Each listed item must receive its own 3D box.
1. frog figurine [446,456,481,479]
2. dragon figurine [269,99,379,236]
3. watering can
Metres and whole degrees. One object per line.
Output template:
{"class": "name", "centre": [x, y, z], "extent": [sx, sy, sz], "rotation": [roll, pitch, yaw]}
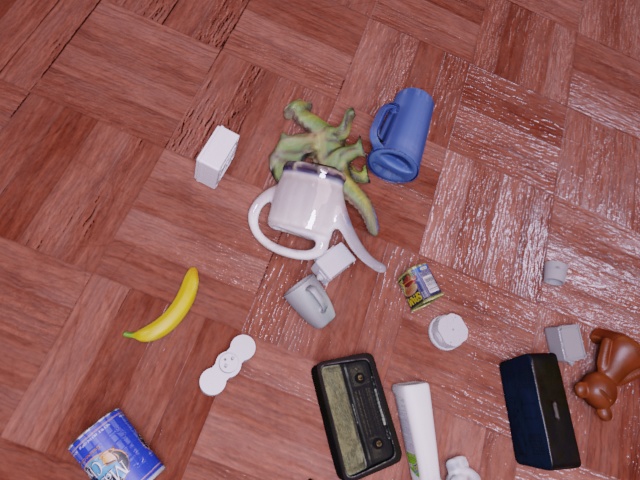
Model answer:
{"class": "frog figurine", "centre": [0.315, 0.520, 1.031], "extent": [0.136, 0.121, 0.163], "rotation": [30, 49, -37]}
{"class": "dragon figurine", "centre": [-0.003, -0.189, 1.270], "extent": [0.243, 0.120, 0.417], "rotation": [-9, 68, 1]}
{"class": "watering can", "centre": [0.003, -0.058, 1.146], "extent": [0.349, 0.103, 0.225], "rotation": [14, 84, 20]}
